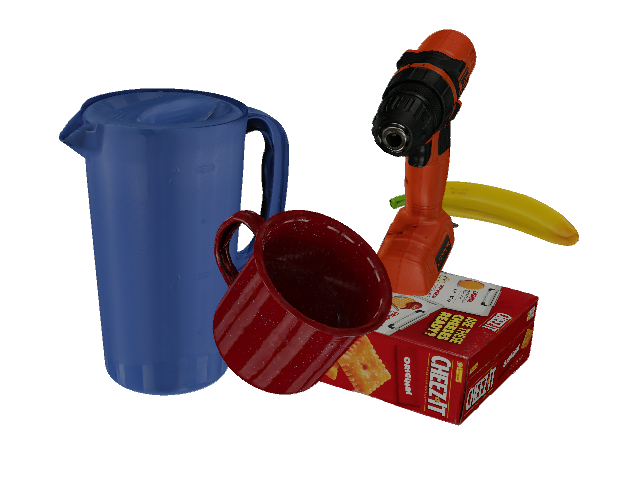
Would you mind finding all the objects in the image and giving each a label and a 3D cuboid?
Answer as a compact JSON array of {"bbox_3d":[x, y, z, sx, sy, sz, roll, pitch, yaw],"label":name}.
[{"bbox_3d":[-0.118,-0.001,0.891,0.149,0.243,0.144,9,22,17],"label":"pitcher"},{"bbox_3d":[0.175,-0.030,1.110,0.198,0.037,0.069,11,39,23],"label":"banana"},{"bbox_3d":[0.064,0.079,0.959,0.214,0.072,0.163,15,23,28],"label":"cracker box"},{"bbox_3d":[0.076,-0.053,0.830,0.057,0.188,0.184,14,33,15],"label":"power drill"},{"bbox_3d":[-0.024,0.033,0.661,0.093,0.117,0.082,-33,-15,-48],"label":"mug"}]
